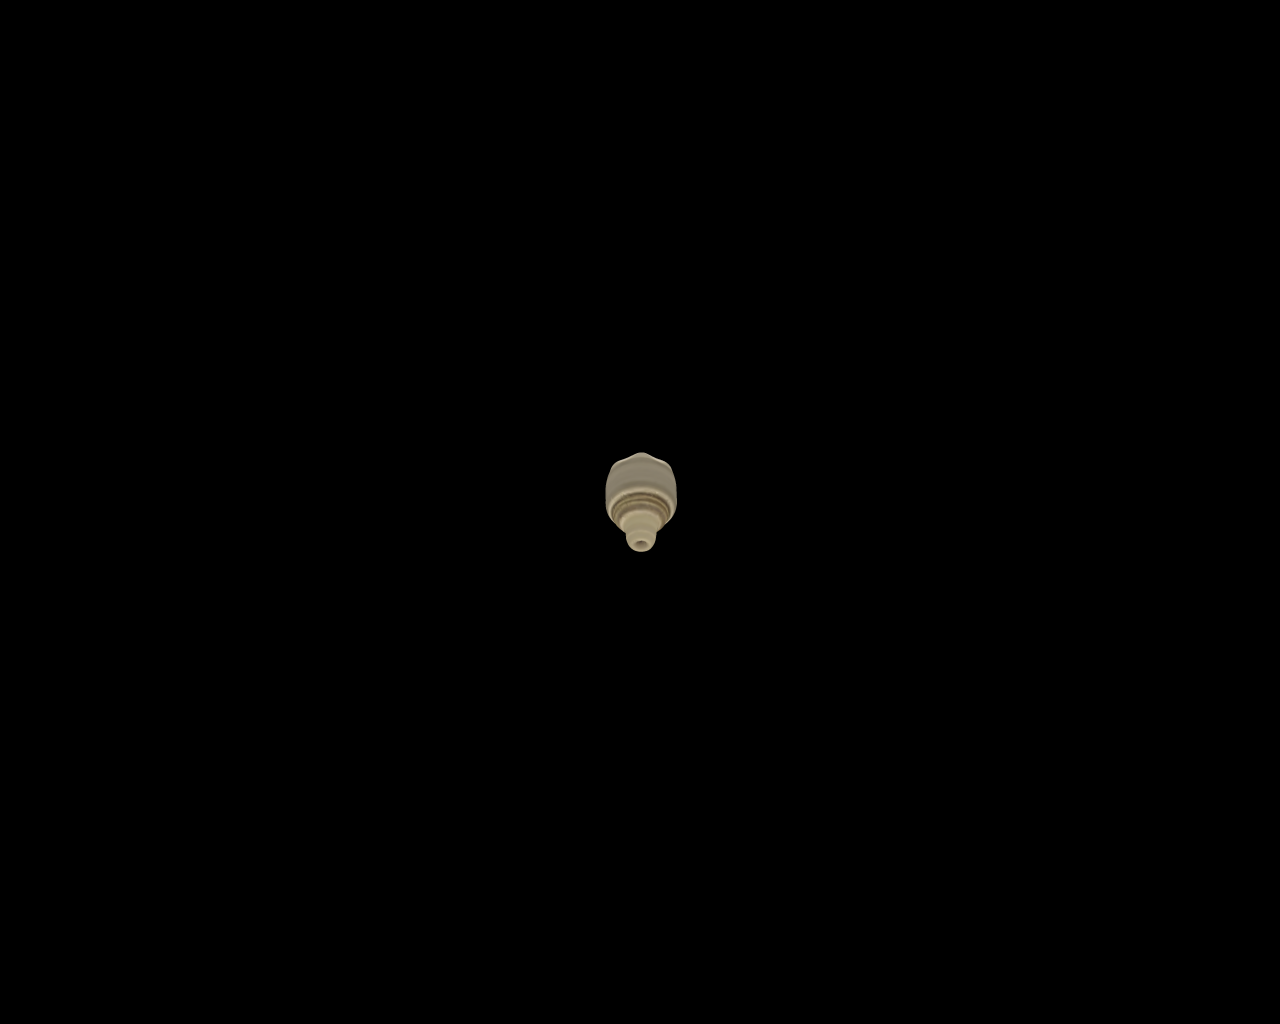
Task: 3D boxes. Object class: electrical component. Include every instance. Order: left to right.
[{"bbox_3d":[0.001,-0.003,0.650,0.043,0.062,0.043,0,-42,0],"label":"electrical component"}]
